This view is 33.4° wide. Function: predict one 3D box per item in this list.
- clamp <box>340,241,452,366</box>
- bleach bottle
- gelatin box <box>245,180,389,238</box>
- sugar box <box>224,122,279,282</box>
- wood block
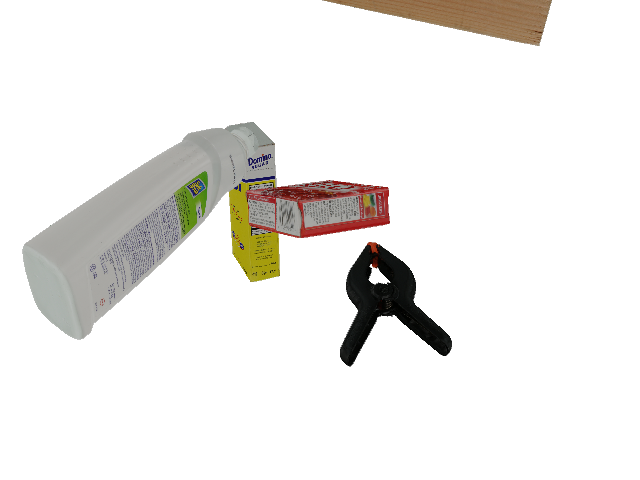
[{"bbox_3d":[0.082,0.071,1.188,0.120,0.171,0.039,4,-43,-3],"label":"clamp"},{"bbox_3d":[-0.151,-0.023,0.975,0.068,0.102,0.250,33,54,25],"label":"bleach bottle"},{"bbox_3d":[-0.003,-0.025,0.772,0.073,0.030,0.089,-9,11,-27],"label":"gelatin box"},{"bbox_3d":[-0.084,-0.048,1.312,0.048,0.176,0.093,-12,26,-16],"label":"sugar box"},{"bbox_3d":[0.075,-0.225,0.791,0.206,0.090,0.091,14,-29,7],"label":"wood block"}]
